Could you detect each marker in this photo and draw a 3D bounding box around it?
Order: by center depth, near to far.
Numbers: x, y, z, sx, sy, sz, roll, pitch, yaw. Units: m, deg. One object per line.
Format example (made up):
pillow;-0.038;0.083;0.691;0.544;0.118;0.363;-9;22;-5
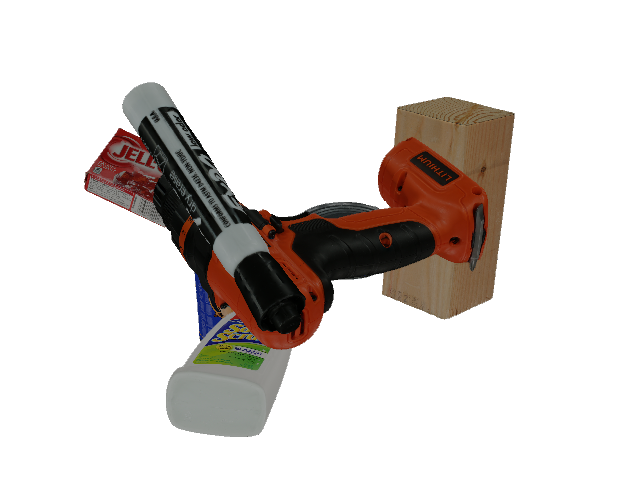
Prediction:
marker;-0.040;-0.013;0.390;0.020;0.020;0.121;0;44;-44

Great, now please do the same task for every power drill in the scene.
power drill;0.000;-0.013;0.702;0.187;0.057;0.185;-18;40;-23

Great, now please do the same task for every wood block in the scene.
wood block;0.132;-0.036;1.115;0.090;0.206;0.090;21;27;39

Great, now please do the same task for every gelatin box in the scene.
gelatin box;-0.173;-0.062;1.031;0.089;0.073;0.030;25;-45;-1

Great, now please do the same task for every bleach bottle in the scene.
bleach bottle;-0.083;0.116;1.127;0.102;0.068;0.250;7;20;4

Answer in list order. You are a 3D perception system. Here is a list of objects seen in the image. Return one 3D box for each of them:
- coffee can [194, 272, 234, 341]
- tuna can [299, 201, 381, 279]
coffee can;-0.108;0.058;1.353;0.103;0.140;0.103;-1;24;0
tuna can;0.021;0.000;0.922;0.086;0.034;0.086;-1;28;0
